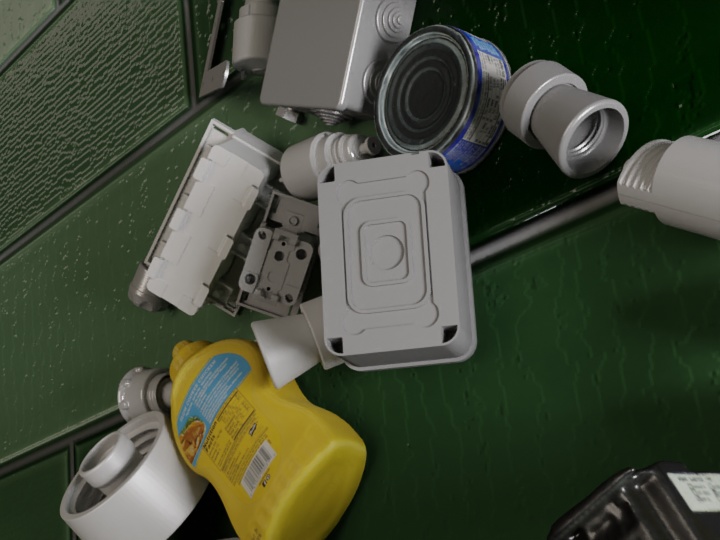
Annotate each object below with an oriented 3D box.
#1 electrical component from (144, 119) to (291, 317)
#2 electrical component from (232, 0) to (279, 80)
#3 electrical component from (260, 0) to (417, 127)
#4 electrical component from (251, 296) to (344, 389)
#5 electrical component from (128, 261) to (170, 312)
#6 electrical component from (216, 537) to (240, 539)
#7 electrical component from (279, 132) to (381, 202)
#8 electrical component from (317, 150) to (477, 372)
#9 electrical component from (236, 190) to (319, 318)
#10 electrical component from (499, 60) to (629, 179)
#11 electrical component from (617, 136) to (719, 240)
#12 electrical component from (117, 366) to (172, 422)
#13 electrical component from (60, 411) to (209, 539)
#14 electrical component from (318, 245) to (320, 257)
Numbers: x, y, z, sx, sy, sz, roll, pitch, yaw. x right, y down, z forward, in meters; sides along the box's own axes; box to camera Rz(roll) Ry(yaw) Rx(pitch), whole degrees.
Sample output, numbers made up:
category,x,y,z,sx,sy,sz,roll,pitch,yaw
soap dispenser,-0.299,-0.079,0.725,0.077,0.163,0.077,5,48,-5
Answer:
category,x,y,z,sx,sy,sz,roll,pitch,yaw
electrical component,-0.100,-0.033,0.758,0.079,0.063,0.121,31,110,4
electrical component,-0.072,-0.177,0.783,0.040,0.040,0.078,-9,76,47
electrical component,-0.014,-0.145,0.705,0.100,0.048,0.099,14,92,49
electrical component,-0.035,0.044,0.669,0.045,0.055,0.045,159,90,-83
electrical component,-0.158,0.001,0.847,0.035,0.035,0.061,38,108,46
electrical component,-0.123,0.243,0.740,0.109,0.056,0.108,-20,67,44
electrical component,-0.018,-0.071,0.700,0.078,0.040,0.040,-16,70,45
electrical component,0.022,-0.003,0.609,0.078,0.057,0.113,-7,74,14
electrical component,-0.051,-0.006,0.700,0.064,0.042,0.081,-65,-6,-80
electrical component,0.105,-0.080,0.561,0.055,0.045,0.045,47,117,43
electrical component,0.156,-0.039,0.496,0.081,0.043,0.043,24,100,48
electrical component,-0.148,0.095,0.811,0.062,0.048,0.048,-10,74,40
electrical component,-0.164,0.148,0.762,0.108,0.060,0.108,-35,21,16
electrical component,0.000,0.000,0.667,0.040,0.040,0.046,-43,58,34
